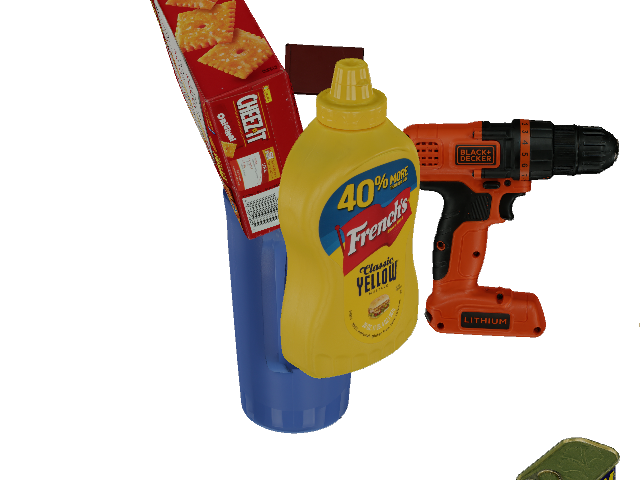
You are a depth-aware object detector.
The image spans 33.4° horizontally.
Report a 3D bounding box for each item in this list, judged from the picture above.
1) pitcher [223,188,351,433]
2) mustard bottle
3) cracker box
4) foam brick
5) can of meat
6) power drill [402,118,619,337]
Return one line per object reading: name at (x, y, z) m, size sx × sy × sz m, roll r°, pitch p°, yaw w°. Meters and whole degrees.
pitcher at (-0.026, 0.062, 1.014) m, size 0.149 × 0.243 × 0.145 m, roll -16°, pitch 28°, yaw -34°
mustard bottle at (0.019, -0.016, 0.645) m, size 0.096 × 0.192 × 0.058 m, roll -22°, pitch 34°, yaw -33°
cracker box at (-0.078, -0.134, 0.884) m, size 0.072 × 0.214 × 0.164 m, roll -21°, pitch -39°, yaw -7°
foam brick at (0.003, -0.175, 1.101) m, size 0.078 × 0.051 × 0.053 m, roll 2°, pitch 10°, yaw -6°
can of meat at (0.217, 0.234, 0.932) m, size 0.058 × 0.084 × 0.101 m, roll 14°, pitch 27°, yaw 41°
power drill at (0.161, -0.012, 0.927) m, size 0.184 × 0.188 × 0.057 m, roll 2°, pitch 13°, yaw 11°
